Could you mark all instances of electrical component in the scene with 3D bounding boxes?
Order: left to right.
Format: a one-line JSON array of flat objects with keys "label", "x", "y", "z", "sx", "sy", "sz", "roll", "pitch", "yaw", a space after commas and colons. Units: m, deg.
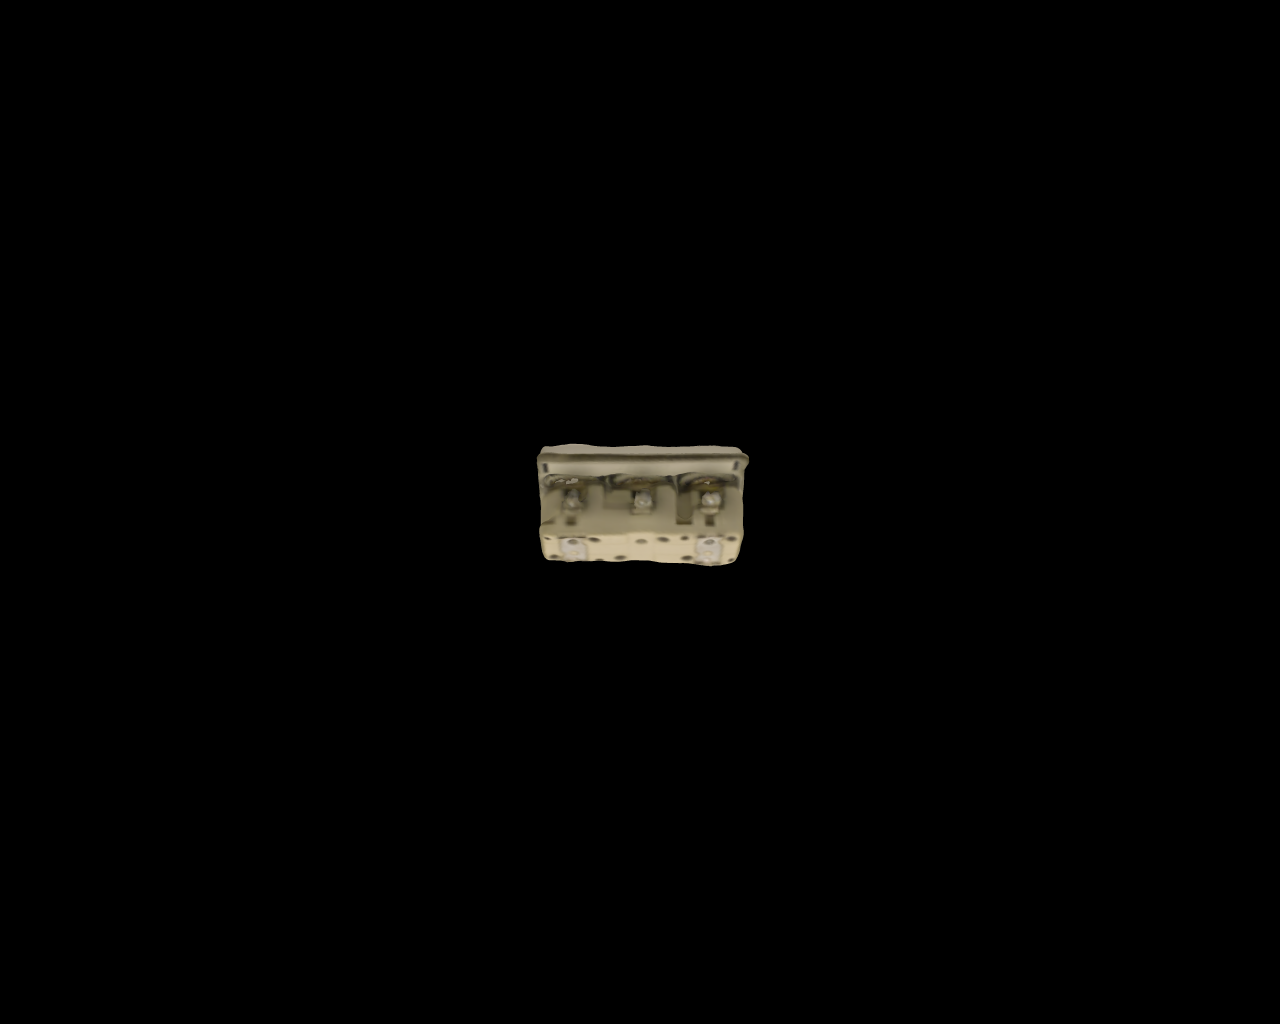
[{"label": "electrical component", "x": 0.001, "y": -0.003, "z": 0.650, "sx": 0.121, "sy": 0.063, "sz": 0.078, "roll": 1, "pitch": -28, "yaw": -2}]
